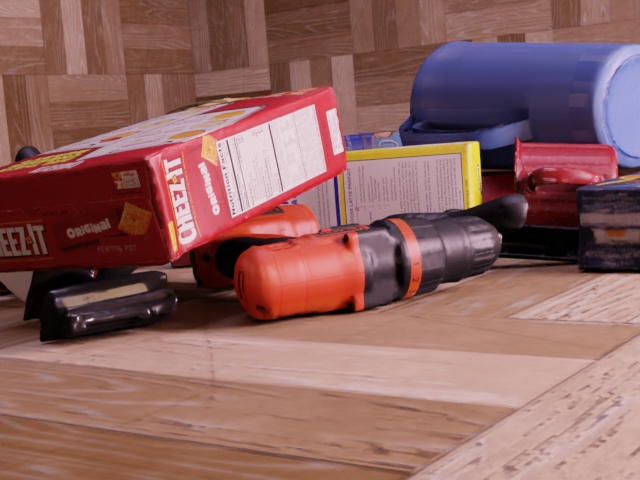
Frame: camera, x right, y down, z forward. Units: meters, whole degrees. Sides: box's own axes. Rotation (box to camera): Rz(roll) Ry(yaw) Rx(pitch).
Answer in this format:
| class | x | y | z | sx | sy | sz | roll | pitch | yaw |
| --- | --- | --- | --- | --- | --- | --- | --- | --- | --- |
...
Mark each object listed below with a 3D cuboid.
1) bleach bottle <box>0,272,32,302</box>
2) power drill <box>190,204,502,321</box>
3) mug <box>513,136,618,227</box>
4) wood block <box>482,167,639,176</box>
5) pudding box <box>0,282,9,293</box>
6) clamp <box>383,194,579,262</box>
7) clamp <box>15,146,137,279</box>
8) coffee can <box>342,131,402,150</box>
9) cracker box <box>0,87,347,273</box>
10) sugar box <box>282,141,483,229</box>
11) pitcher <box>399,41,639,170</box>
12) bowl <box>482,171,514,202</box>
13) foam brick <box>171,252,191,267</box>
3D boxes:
| class | x | y | z | sx | sy | sz | roll | pitch | yaw |
| --- | --- | --- | --- | --- | --- | --- | --- | --- | --- |
| bleach bottle | -0.156 | -0.034 | 0.862 | 0.103 | 0.068 | 0.250 | 40 | 37 | 22 |
| power drill | 0.004 | 0.008 | 0.726 | 0.184 | 0.057 | 0.188 | -7 | 7 | -26 |
| mug | 0.199 | -0.041 | 0.872 | 0.081 | 0.093 | 0.117 | 2 | -11 | 10 |
| wood block | 0.242 | -0.073 | 1.161 | 0.090 | 0.091 | 0.206 | -7 | 6 | -34 |
| pudding box | -0.296 | 0.025 | 0.885 | 0.114 | 0.039 | 0.089 | 2 | 7 | 33 |
| clamp | 0.113 | -0.001 | 0.790 | 0.120 | 0.039 | 0.172 | 24 | -19 | -39 |
| clamp | -0.208 | -0.018 | 0.936 | 0.164 | 0.036 | 0.210 | 25 | 18 | -10 |
| coffee can | 0.087 | -0.080 | 1.278 | 0.140 | 0.103 | 0.103 | -5 | 6 | -4 |
| cracker box | -0.104 | -0.042 | 0.722 | 0.164 | 0.072 | 0.213 | -4 | 16 | 33 |
| sugar box | 0.045 | -0.030 | 0.887 | 0.176 | 0.093 | 0.048 | -2 | 6 | 22 |
| pitcher | 0.200 | -0.122 | 1.011 | 0.144 | 0.149 | 0.243 | 28 | -10 | -33 |
| bowl | 0.156 | -0.038 | 1.065 | 0.162 | 0.055 | 0.162 | -4 | 6 | 0 |
| foam brick | -0.093 | -0.006 | 0.954 | 0.078 | 0.053 | 0.051 | -3 | 6 | 5 |
